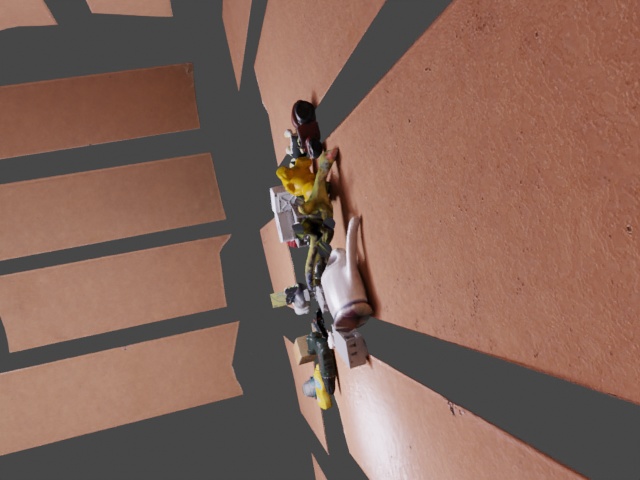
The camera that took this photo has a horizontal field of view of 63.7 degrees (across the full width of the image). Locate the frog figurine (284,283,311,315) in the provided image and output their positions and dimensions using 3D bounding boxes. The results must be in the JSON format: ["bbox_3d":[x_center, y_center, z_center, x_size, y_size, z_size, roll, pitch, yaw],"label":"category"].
[{"bbox_3d":[-0.077,0.270,2.282,0.157,0.123,0.139,44,177,-32],"label":"frog figurine"}]

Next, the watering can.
[{"bbox_3d":[0.074,0.110,1.397,0.339,0.104,0.229,110,148,-51],"label":"watering can"}]

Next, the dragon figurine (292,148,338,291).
[{"bbox_3d":[0.005,-0.075,1.492,0.248,0.122,0.400,-69,-11,-52],"label":"dragon figurine"}]
